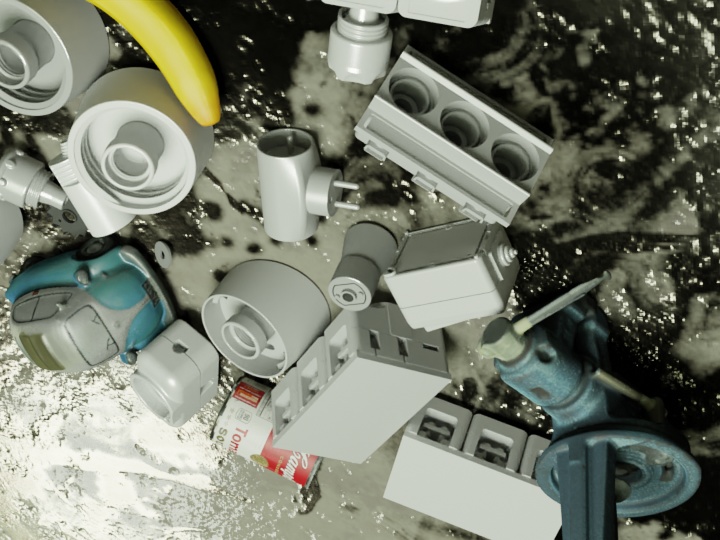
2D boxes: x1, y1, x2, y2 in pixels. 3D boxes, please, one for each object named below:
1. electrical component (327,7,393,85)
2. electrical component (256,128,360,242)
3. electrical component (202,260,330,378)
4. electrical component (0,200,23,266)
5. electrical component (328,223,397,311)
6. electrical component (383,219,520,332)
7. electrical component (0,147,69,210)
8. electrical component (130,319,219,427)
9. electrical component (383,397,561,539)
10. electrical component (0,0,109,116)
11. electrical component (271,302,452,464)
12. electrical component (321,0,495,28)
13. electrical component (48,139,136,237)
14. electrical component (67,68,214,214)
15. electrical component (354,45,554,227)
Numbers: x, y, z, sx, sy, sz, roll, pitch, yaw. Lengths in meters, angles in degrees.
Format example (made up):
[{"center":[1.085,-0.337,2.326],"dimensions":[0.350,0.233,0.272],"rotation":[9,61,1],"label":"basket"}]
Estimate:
[{"center":[0.001,-0.161,0.727],"dimensions":[0.043,0.043,0.062],"rotation":[16,130,10],"label":"electrical component"},{"center":[-0.038,-0.062,0.821],"dimensions":[0.079,0.044,0.077],"rotation":[10,130,15],"label":"electrical component"},{"center":[-0.084,0.042,0.926],"dimensions":[0.099,0.064,0.099],"rotation":[23,137,23],"label":"electrical component"},{"center":[-0.352,-0.047,0.954],"dimensions":[0.108,0.060,0.108],"rotation":[12,130,14],"label":"electrical component"},{"center":[0.000,0.000,0.839],"dimensions":[0.044,0.065,0.044],"rotation":[11,133,12],"label":"electrical component"},{"center":[0.078,0.003,0.812],"dimensions":[0.096,0.061,0.061],"rotation":[-12,121,30],"label":"electrical component"},{"center":[-0.279,-0.072,0.916],"dimensions":[0.062,0.048,0.048],"rotation":[25,132,-6],"label":"electrical component"},{"center":[-0.167,0.097,0.972],"dimensions":[0.054,0.059,0.095],"rotation":[38,149,16],"label":"electrical component"},{"center":[0.107,0.176,0.937],"dimensions":[0.150,0.061,0.089],"rotation":[20,132,7],"label":"electrical component"},{"center":[-0.253,-0.169,0.816],"dimensions":[0.108,0.060,0.108],"rotation":[12,130,14],"label":"electrical component"},{"center":[-0.003,0.095,0.908],"dimensions":[0.089,0.061,0.150],"rotation":[16,137,-26],"label":"electrical component"},{"center":[0.010,-0.205,0.656],"dimensions":[0.150,0.062,0.089],"rotation":[13,108,13],"label":"electrical component"},{"center":[-0.224,-0.072,0.891],"dimensions":[0.043,0.043,0.081],"rotation":[-10,122,29],"label":"electrical component"},{"center":[-0.171,-0.093,0.825],"dimensions":[0.108,0.060,0.108],"rotation":[3,126,4],"label":"electrical component"},{"center":[0.062,-0.088,0.744],"dimensions":[0.121,0.078,0.063],"rotation":[32,154,-4],"label":"electrical component"}]
